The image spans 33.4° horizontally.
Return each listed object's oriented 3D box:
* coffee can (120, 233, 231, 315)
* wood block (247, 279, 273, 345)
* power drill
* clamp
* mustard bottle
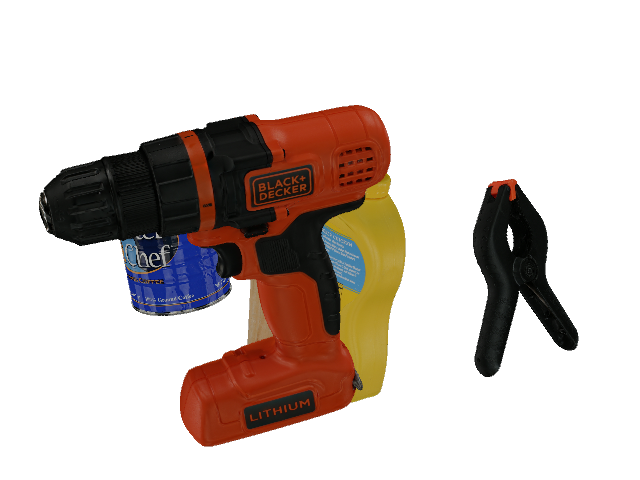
[{"bbox_3d":[-0.149,-0.010,1.055,0.103,0.140,0.103,-7,19,2],"label":"coffee can"},{"bbox_3d":[-0.048,0.050,1.499,0.090,0.206,0.090,7,22,6],"label":"wood block"},{"bbox_3d":[-0.049,0.023,0.586,0.184,0.188,0.057,-12,36,-15],"label":"power drill"},{"bbox_3d":[0.166,0.035,0.942,0.120,0.171,0.039,-22,7,-40],"label":"clamp"},{"bbox_3d":[0.020,0.019,0.811,0.058,0.192,0.096,-8,28,-36],"label":"mustard bottle"}]
